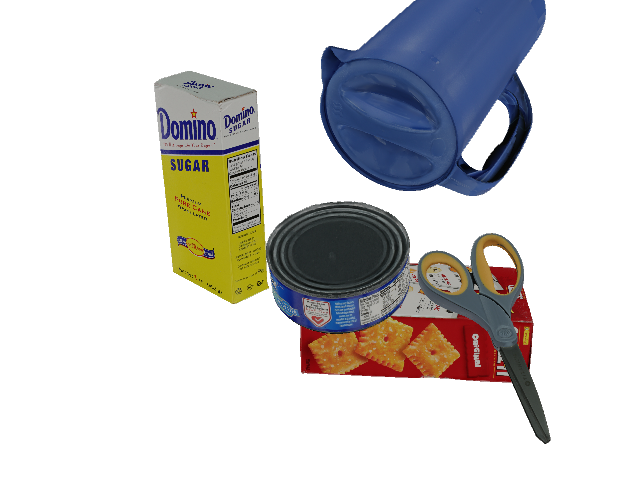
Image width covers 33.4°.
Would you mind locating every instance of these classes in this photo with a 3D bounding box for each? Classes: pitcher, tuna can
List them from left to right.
[{"bbox_3d":[0.011,0.016,0.642,0.086,0.034,0.086,-4,40,3],"label":"tuna can"},{"bbox_3d":[0.121,-0.156,0.975,0.145,0.149,0.242,9,42,34],"label":"pitcher"}]

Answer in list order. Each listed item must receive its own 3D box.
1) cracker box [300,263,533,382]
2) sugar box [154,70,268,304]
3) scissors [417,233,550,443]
[{"bbox_3d":[0.094,0.078,1.059,0.214,0.072,0.164,3,17,5],"label":"cracker box"},{"bbox_3d":[-0.090,-0.044,0.885,0.048,0.176,0.093,-25,32,-36],"label":"sugar box"},{"bbox_3d":[0.123,0.070,0.831,0.096,0.201,0.016,1,-44,5],"label":"scissors"}]
